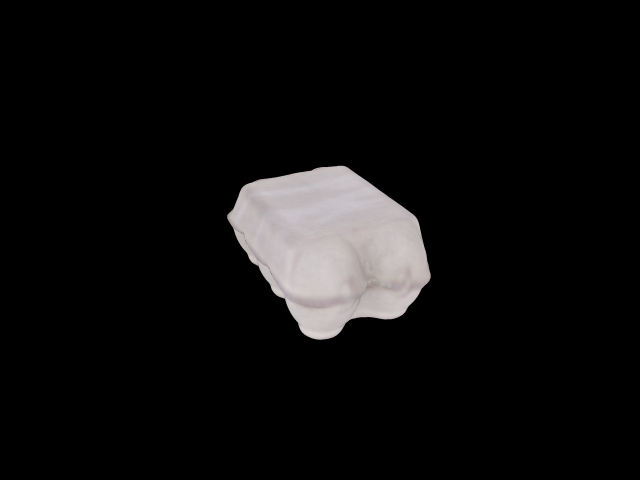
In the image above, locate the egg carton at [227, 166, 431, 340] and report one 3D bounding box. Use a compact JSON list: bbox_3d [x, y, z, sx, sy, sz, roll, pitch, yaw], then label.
[{"bbox_3d":[0.004,0.001,0.400,0.107,0.069,0.150,-14,32,-23],"label":"egg carton"}]
